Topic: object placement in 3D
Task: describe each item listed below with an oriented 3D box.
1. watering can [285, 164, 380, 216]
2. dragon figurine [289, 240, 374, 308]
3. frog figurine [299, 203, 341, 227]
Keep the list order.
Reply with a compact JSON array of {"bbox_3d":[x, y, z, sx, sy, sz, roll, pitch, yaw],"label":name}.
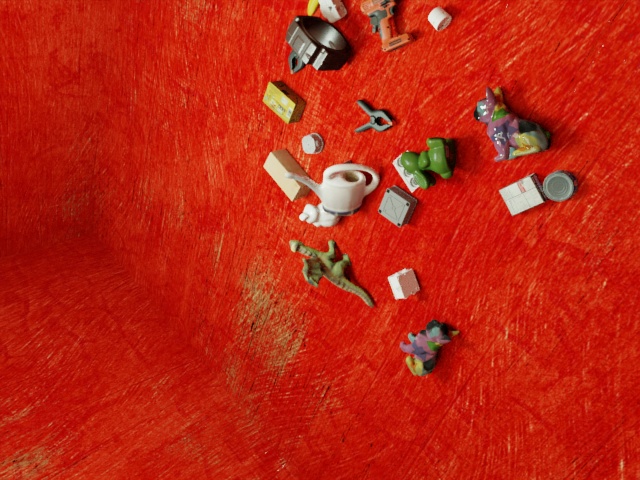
[{"bbox_3d":[0.044,-0.187,1.884,0.219,0.348,0.106,93,170,-46],"label":"watering can"},{"bbox_3d":[0.025,0.136,2.042,0.415,0.245,0.120,49,129,22],"label":"dragon figurine"},{"bbox_3d":[0.006,-0.102,2.025,0.123,0.161,0.135,57,135,10],"label":"frog figurine"}]
